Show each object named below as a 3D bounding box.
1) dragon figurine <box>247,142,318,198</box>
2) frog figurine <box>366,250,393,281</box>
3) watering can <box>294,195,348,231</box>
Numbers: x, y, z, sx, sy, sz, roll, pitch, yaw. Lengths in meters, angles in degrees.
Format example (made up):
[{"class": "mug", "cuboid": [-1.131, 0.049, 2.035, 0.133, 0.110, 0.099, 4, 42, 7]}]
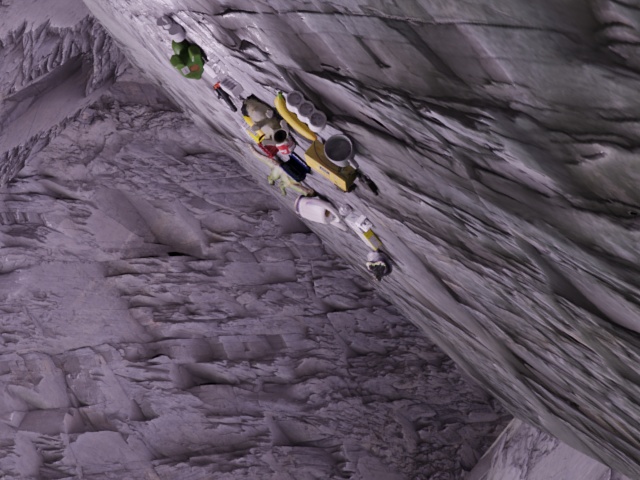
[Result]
[{"class": "dragon figurine", "cuboid": [-0.171, -0.336, 2.490, 0.406, 0.124, 0.242, 44, 157, -22]}, {"class": "frog figurine", "cuboid": [0.289, 0.100, 2.473, 0.137, 0.120, 0.163, 36, -150, -7]}, {"class": "watering can", "cuboid": [0.008, -0.126, 2.498, 0.225, 0.105, 0.342, 16, 167, 23]}]
